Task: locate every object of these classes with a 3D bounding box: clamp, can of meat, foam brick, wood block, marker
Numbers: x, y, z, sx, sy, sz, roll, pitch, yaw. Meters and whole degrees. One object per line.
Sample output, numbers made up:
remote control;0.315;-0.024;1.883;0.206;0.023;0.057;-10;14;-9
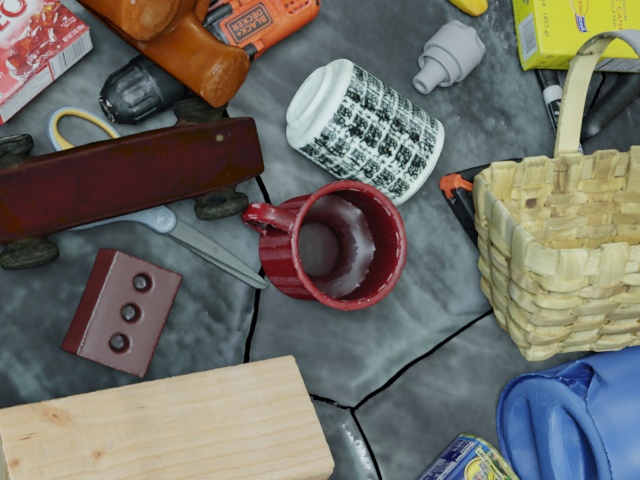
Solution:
clamp;0.289;-0.142;0.958;0.120;0.039;0.171;15;75;-29
clamp;0.192;-0.001;0.907;0.209;0.036;0.164;16;82;-22
can of meat;0.120;0.219;0.856;0.083;0.058;0.102;-41;104;-23
foam brick;-0.138;0.050;0.743;0.053;0.051;0.078;23;78;-23
wood block;-0.108;0.152;0.715;0.205;0.091;0.090;-8;58;-25
marker;0.206;-0.100;0.907;0.020;0.020;0.121;-3;69;-25

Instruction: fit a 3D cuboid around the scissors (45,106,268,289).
scissors;-0.133;-0.006;0.767;0.096;0.016;0.201;-46;106;-18

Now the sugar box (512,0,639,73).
sugar box;0.254;-0.193;0.915;0.176;0.048;0.093;-2;80;-14

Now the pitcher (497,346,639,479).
pitcher;0.278;0.153;0.903;0.242;0.149;0.145;-14;79;-28

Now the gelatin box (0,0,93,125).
gelatin box;-0.209;-0.131;0.713;0.073;0.030;0.089;40;70;10

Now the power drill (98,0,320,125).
power drill;-0.113;-0.197;0.763;0.184;0.057;0.187;-35;104;-19

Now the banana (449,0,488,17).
banana;0.054;-0.236;0.854;0.197;0.037;0.069;11;94;-25

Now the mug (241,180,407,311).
mug;-0.005;0.001;0.790;0.117;0.082;0.093;21;79;-23
